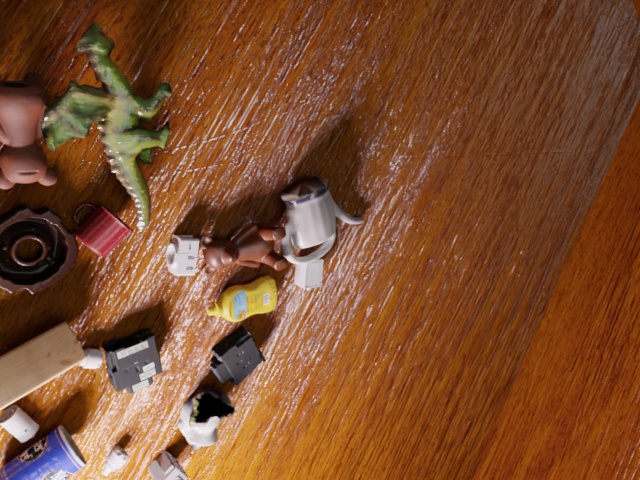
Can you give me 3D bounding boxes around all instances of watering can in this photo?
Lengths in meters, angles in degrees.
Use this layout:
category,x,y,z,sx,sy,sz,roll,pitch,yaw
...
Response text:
category,x,y,z,sx,sy,sz,roll,pitch,yaw
watering can,0.004,-0.073,1.444,0.353,0.104,0.221,-33,121,-43

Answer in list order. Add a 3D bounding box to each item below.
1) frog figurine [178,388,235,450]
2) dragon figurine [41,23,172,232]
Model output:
category,x,y,z,sx,sy,sz,roll,pitch,yaw
frog figurine,-0.301,0.466,1.345,0.139,0.124,0.156,-29,155,-38
dragon figurine,-0.426,-0.213,1.019,0.243,0.122,0.408,-1,99,-47
